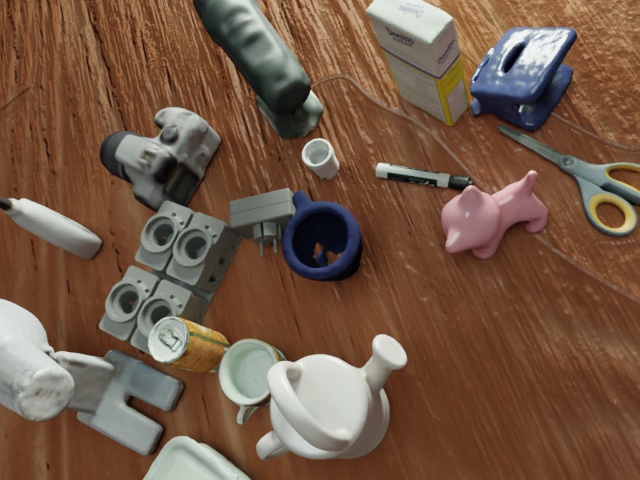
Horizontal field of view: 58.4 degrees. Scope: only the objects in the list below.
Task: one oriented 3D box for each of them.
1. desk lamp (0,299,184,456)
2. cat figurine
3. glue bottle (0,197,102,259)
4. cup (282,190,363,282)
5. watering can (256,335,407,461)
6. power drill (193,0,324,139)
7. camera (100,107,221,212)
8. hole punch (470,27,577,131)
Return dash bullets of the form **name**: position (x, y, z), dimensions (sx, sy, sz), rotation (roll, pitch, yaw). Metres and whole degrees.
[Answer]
- **desk lamp**: position (-0.303, 0.158, 0.659), dimensions (0.202, 0.214, 0.118), rotation (17, 77, 23)
- **cat figurine**: position (0.183, -0.031, 0.622), dimensions (0.128, 0.118, 0.067), rotation (-33, 64, 5)
- **glue bottle**: position (-0.375, -0.026, 0.770), dimensions (0.078, 0.173, 0.037), rotation (31, 83, 25)
- **cup**: position (0.006, 0.002, 0.680), dimensions (0.091, 0.095, 0.117), rotation (-31, 65, 6)
- **watering can**: position (0.007, 0.159, 0.569), dimensions (0.100, 0.194, 0.173), rotation (30, 82, 25)
- **power drill**: position (-0.076, -0.227, 0.725), dimensions (0.075, 0.209, 0.229), rotation (-37, 64, 3)
- **camera**: position (-0.237, -0.124, 0.801), dimensions (0.136, 0.101, 0.143), rotation (24, 80, 24)
- **hole punch**: position (0.236, -0.199, 0.679), dimensions (0.100, 0.091, 0.109), rotation (30, 83, 25)
